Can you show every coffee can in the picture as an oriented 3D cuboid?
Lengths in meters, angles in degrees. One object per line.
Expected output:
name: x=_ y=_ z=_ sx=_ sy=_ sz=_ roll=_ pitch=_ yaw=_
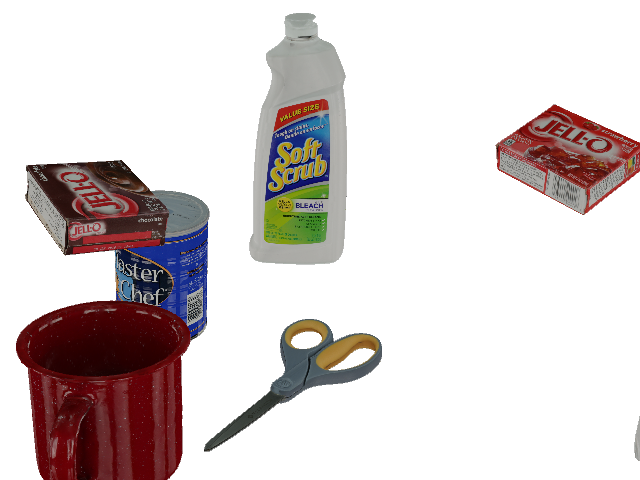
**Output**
coffee can: x=-0.174 y=0.030 z=1.168 sx=0.103 sy=0.140 sz=0.103 roll=3 pitch=27 yaw=-2

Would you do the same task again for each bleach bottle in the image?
bleach bottle: x=-0.025 y=-0.100 z=1.065 sx=0.102 sy=0.251 sz=0.068 roll=2 pitch=27 yaw=6

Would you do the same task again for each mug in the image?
mug: x=-0.119 y=0.094 z=0.580 sx=0.093 sy=0.081 sz=0.117 roll=4 pitch=22 yaw=5

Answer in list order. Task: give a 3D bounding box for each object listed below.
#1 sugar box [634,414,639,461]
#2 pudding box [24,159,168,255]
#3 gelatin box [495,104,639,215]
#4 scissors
sugar box: x=0.299 y=0.147 z=0.718 sx=0.048 sy=0.093 sz=0.176 roll=-15 pitch=29 yaw=-37
pudding box: x=-0.193 y=-0.030 z=0.913 sx=0.089 sy=0.039 sz=0.114 roll=-5 pitch=27 yaw=-32
gelatin box: x=0.194 y=-0.066 z=0.835 sx=0.073 sy=0.030 sz=0.089 roll=-34 pitch=48 yaw=-28
scissors: x=-0.037 y=0.111 z=0.880 sx=0.201 sy=0.016 sz=0.096 roll=-19 pitch=35 yaw=-35
